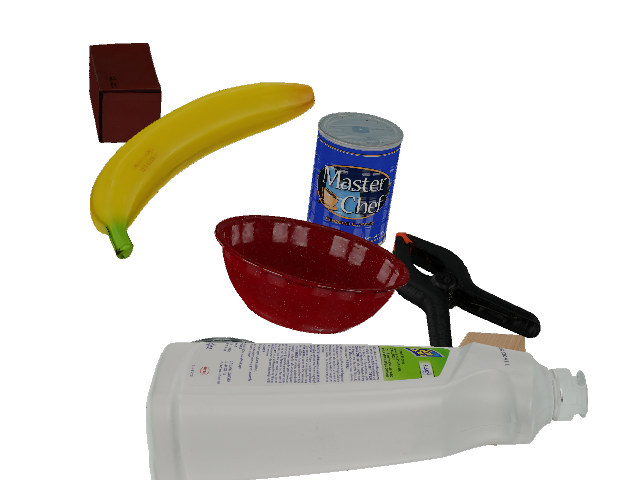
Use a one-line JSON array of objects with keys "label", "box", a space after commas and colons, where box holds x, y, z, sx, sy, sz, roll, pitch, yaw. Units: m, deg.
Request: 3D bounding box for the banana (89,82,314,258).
[{"label": "banana", "box": [-0.086, -0.057, 0.698, 0.070, 0.037, 0.197, 33, 54, 17]}]

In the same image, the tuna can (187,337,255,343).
[{"label": "tuna can", "box": [-0.097, 0.124, 1.037, 0.086, 0.034, 0.086, 1, 15, 0]}]

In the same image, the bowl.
[{"label": "bowl", "box": [-0.012, 0.032, 0.864, 0.162, 0.055, 0.162, 13, 16, -4]}]

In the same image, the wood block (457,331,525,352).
[{"label": "wood block", "box": [0.235, 0.210, 1.548, 0.091, 0.090, 0.205, 3, 16, 20]}]

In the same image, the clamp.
[{"label": "clamp", "box": [0.132, 0.052, 1.044, 0.120, 0.039, 0.171, -4, 44, -26]}]

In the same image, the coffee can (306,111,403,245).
[{"label": "coffee can", "box": [0.040, -0.073, 1.302, 0.102, 0.140, 0.103, 6, 28, -3]}]

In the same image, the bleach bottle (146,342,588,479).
[{"label": "bleach bottle", "box": [0.030, 0.097, 0.626, 0.251, 0.068, 0.102, -2, 18, 1]}]

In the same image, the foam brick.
[{"label": "foam brick", "box": [-0.166, -0.126, 0.903, 0.053, 0.051, 0.078, -4, 40, -15]}]
